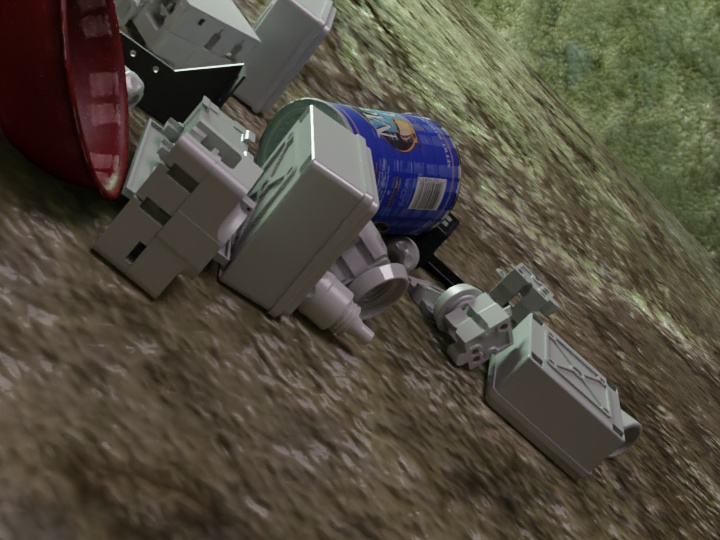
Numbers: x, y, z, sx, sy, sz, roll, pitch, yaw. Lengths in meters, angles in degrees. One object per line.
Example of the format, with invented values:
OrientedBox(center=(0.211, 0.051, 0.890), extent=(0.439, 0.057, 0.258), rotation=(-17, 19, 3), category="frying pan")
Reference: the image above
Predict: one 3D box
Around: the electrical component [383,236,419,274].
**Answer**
OrientedBox(center=(0.035, -0.013, 0.931), extent=(0.035, 0.035, 0.061), rotation=(46, 17, 8), category="electrical component")

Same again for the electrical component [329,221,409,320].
OrientedBox(center=(0.000, 0.000, 0.796), extent=(0.057, 0.058, 0.078), rotation=(57, -1, 24), category="electrical component")

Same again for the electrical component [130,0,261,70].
OrientedBox(center=(-0.168, -0.240, 0.966), extent=(0.089, 0.061, 0.150), rotation=(18, 32, -51), category="electrical component")

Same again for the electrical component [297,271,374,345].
OrientedBox(center=(-0.016, 0.029, 0.746), extent=(0.061, 0.035, 0.035), rotation=(42, 19, -9), category="electrical component")

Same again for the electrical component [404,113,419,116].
OrientedBox(center=(0.030, -0.116, 1.100), extent=(0.079, 0.043, 0.077), rotation=(-9, 86, -22), category="electrical component")

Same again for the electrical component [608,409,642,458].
OrientedBox(center=(0.219, 0.133, 0.978), extent=(0.044, 0.044, 0.065), rotation=(21, 24, -47), category="electrical component")

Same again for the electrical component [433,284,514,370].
OrientedBox(center=(0.093, 0.044, 0.897), extent=(0.055, 0.066, 0.048), rotation=(50, -15, 41), category="electrical component")

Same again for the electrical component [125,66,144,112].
OrientedBox(center=(-0.185, -0.139, 0.765), extent=(0.061, 0.035, 0.035), rotation=(41, 19, 2), category="electrical component")

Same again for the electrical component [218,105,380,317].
OrientedBox(center=(-0.043, -0.041, 0.729), extent=(0.056, 0.108, 0.108), rotation=(33, 22, -19), category="electrical component")

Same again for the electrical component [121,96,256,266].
OrientedBox(center=(-0.108, -0.063, 0.713), extent=(0.079, 0.063, 0.121), rotation=(37, 20, -20), category="electrical component")

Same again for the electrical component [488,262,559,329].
OrientedBox(center=(0.147, 0.030, 1.026), extent=(0.066, 0.055, 0.048), rotation=(46, 20, 8), category="electrical component")

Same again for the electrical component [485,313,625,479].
OrientedBox(center=(0.164, 0.104, 0.904), extent=(0.109, 0.056, 0.108), rotation=(41, 20, -5), category="electrical component")

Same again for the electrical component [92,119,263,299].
OrientedBox(center=(-0.102, -0.033, 0.623), extent=(0.056, 0.089, 0.050), rotation=(40, 20, -9), category="electrical component")

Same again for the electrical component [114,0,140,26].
OrientedBox(center=(-0.216, -0.240, 0.882), extent=(0.078, 0.058, 0.057), rotation=(36, 24, -19), category="electrical component")

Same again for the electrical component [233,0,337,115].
OrientedBox(center=(-0.077, -0.215, 1.020), extent=(0.056, 0.108, 0.108), rotation=(36, 21, -13), category="electrical component")
